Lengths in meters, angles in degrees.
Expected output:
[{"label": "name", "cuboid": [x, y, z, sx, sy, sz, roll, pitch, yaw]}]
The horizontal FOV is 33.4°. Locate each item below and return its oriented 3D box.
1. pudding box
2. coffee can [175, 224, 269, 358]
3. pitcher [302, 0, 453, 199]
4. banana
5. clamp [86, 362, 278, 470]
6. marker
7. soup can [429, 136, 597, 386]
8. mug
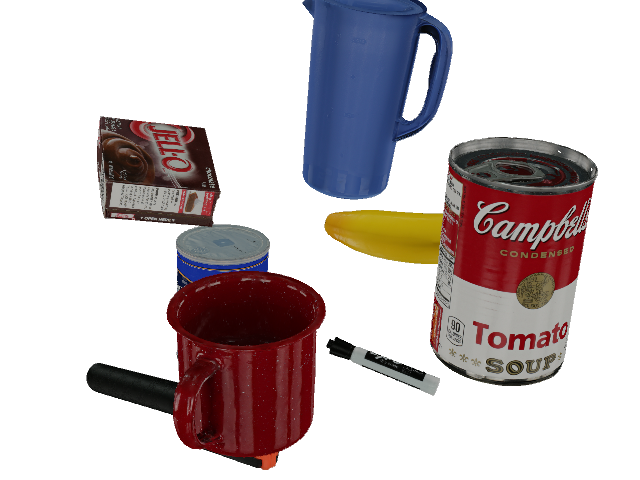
[{"label": "pudding box", "cuboid": [-0.133, -0.057, 0.864, 0.090, 0.039, 0.113, 4, 34, -16]}, {"label": "coffee can", "cuboid": [-0.110, 0.065, 1.191, 0.103, 0.140, 0.103, 2, 22, -1]}, {"label": "pitcher", "cuboid": [0.054, -0.175, 1.286, 0.144, 0.243, 0.149, -5, 28, -24]}, {"label": "banana", "cuboid": [0.104, -0.009, 0.757, 0.197, 0.037, 0.069, -9, 26, -3]}, {"label": "clamp", "cuboid": [-0.086, 0.141, 0.932, 0.164, 0.036, 0.210, -6, 17, -39]}, {"label": "marker", "cuboid": [0.063, 0.128, 1.093, 0.121, 0.020, 0.020, 21, 4, 11]}, {"label": "soup can", "cuboid": [0.090, 0.009, 0.511, 0.068, 0.102, 0.068, 3, 24, -1]}, {"label": "mug", "cuboid": [-0.049, 0.080, 0.631, 0.093, 0.081, 0.117, 12, 28, 22]}]
